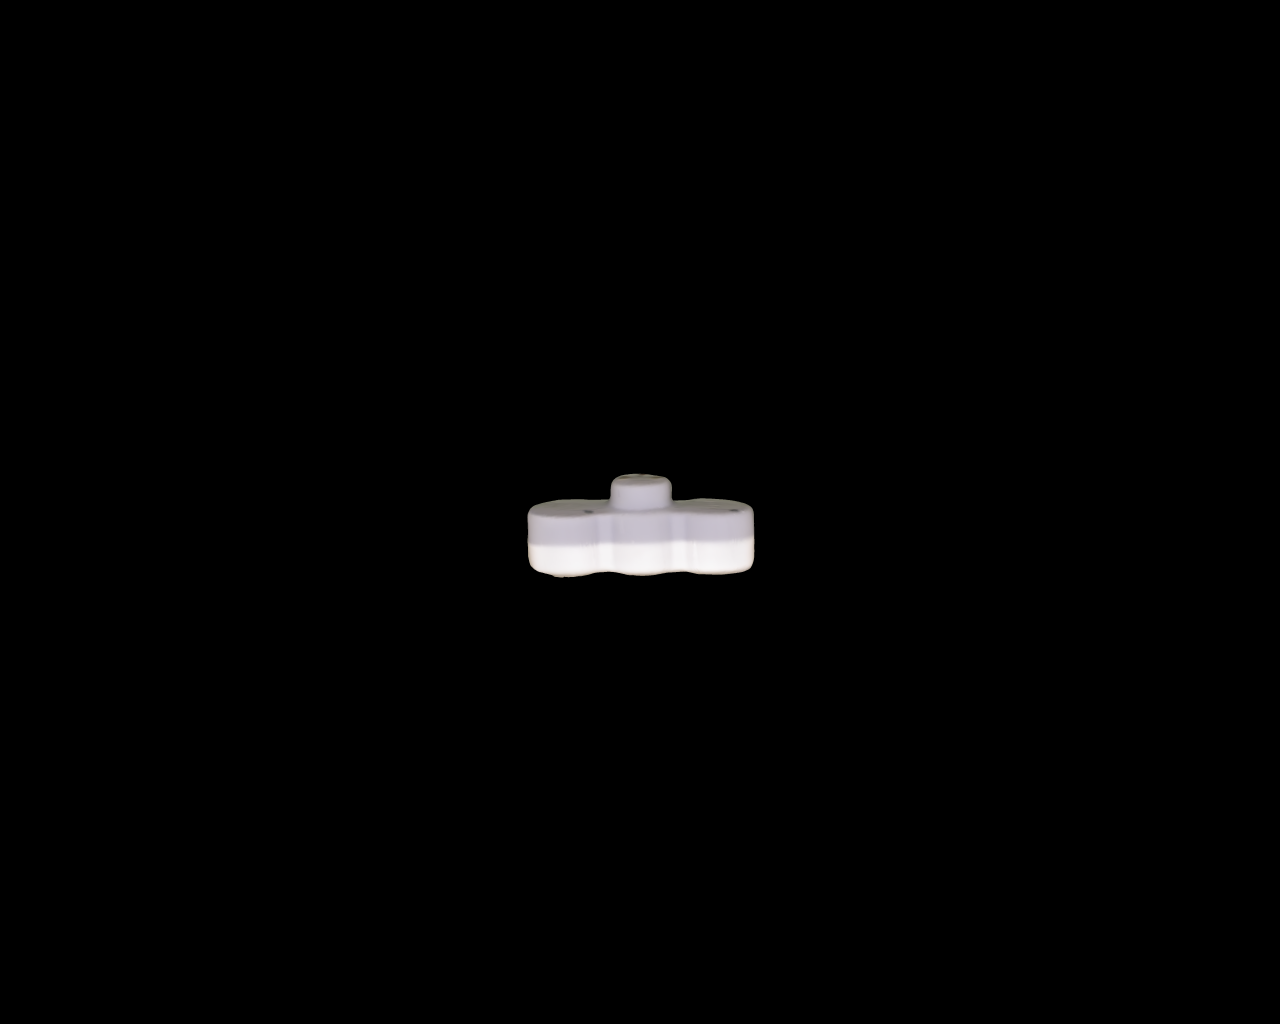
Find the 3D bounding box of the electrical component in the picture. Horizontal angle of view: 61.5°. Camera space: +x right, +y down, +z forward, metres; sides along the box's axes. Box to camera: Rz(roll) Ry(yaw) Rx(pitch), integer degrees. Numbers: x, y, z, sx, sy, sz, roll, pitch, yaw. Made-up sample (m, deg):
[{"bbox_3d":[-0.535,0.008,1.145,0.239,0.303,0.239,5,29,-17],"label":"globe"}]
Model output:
[{"bbox_3d":[0.001,-0.003,0.650,0.138,0.073,0.052,0,9,0],"label":"electrical component"}]
